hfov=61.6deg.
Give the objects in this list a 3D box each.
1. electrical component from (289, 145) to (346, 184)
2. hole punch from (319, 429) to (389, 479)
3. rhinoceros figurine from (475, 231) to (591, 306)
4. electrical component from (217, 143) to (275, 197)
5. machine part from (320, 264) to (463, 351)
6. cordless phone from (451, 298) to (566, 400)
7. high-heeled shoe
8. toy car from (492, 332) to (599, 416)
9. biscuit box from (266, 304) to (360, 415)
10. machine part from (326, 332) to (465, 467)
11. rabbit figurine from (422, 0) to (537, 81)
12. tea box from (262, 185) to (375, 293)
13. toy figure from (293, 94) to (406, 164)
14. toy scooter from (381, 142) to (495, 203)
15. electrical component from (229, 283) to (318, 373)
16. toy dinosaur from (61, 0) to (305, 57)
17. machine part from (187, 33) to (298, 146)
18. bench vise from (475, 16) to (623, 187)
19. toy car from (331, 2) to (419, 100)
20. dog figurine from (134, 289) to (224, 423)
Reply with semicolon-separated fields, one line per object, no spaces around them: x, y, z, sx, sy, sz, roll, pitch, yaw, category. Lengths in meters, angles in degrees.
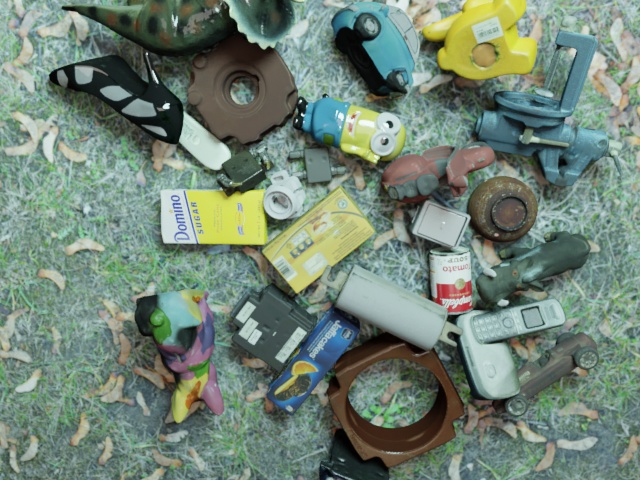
-0.004;-0.128;0.904;0.094;0.021;0.063;-5;99;4;electrical component
0.057;0.418;0.953;0.142;0.116;0.092;25;108;-1;hole punch
0.344;0.049;0.873;0.190;0.112;0.073;-22;100;-2;rhinoceros figurine
-0.122;-0.116;0.879;0.102;0.045;0.078;-29;60;-5;electrical component
0.113;0.109;0.865;0.243;0.079;0.079;25;100;2;machine part
0.320;0.177;0.882;0.184;0.088;0.146;-16;67;9;cordless phone
-0.329;-0.222;0.873;0.249;0.086;0.145;3;117;28;high-heeled shoe
0.375;0.223;0.913;0.202;0.089;0.053;-37;98;9;toy car
-0.011;0.207;0.943;0.063;0.059;0.202;37;99;-4;biscuit box
0.129;0.270;0.934;0.201;0.087;0.201;-28;99;8;machine part
0.245;-0.312;0.806;0.162;0.173;0.121;-17;129;41;rabbit figurine
-0.002;-0.003;0.902;0.169;0.068;0.098;-37;97;7;tea box
0.050;-0.182;0.864;0.180;0.089;0.082;16;113;9;toy figure
0.177;-0.097;0.828;0.184;0.135;0.075;-16;111;21;toy scooter
-0.088;0.145;0.938;0.134;0.058;0.115;38;98;-4;electrical component
-0.196;-0.341;0.801;0.405;0.131;0.192;-18;68;14;toy dinosaur
-0.125;-0.243;0.874;0.179;0.056;0.179;0;100;2;machine part
0.363;-0.206;0.813;0.224;0.129;0.240;18;120;19;bench vise
0.100;-0.304;0.831;0.103;0.109;0.161;-42;105;-9;toy car
-0.226;0.195;0.899;0.108;0.191;0.219;-12;84;-1;dog figurine
